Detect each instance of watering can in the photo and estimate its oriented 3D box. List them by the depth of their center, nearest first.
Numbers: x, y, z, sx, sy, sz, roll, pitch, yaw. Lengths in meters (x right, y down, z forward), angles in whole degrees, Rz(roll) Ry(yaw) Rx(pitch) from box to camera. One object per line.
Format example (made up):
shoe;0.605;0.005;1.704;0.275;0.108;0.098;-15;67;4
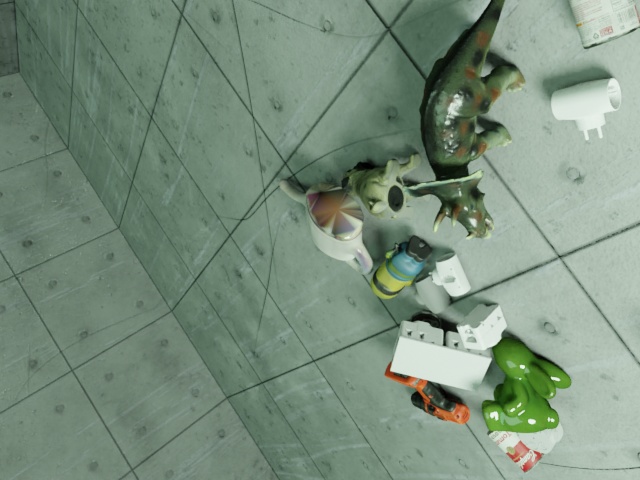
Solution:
watering can;0.004;-0.061;1.205;0.351;0.105;0.220;47;165;19
